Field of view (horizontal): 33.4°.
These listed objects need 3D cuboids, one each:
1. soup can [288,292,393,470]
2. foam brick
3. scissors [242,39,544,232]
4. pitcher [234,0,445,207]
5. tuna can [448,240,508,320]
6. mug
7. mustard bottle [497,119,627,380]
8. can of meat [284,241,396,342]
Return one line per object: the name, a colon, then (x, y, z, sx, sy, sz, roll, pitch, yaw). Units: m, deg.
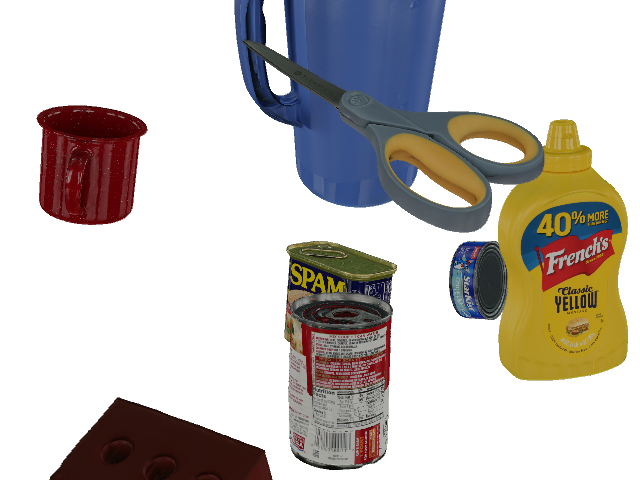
soup can: (0.013, 0.093, 0.712, 0.068, 0.102, 0.068, 1, 15, 0)
foam brick: (-0.064, 0.112, 0.452, 0.078, 0.051, 0.053, 15, 42, 23)
scissors: (0.041, -0.071, 0.576, 0.096, 0.016, 0.202, -17, 43, -21)
pitcher: (0.024, -0.145, 0.864, 0.149, 0.243, 0.145, 13, 44, 12)
tuna can: (0.172, 0.043, 1.157, 0.034, 0.086, 0.086, 1, 1, 34)
mug: (-0.201, -0.060, 0.917, 0.093, 0.081, 0.117, 7, 22, -6)
mustard bottle: (0.181, 0.006, 0.796, 0.096, 0.192, 0.058, -7, 16, -9)
can of meat: (0.014, 0.054, 0.925, 0.057, 0.084, 0.102, -9, 20, -41)
